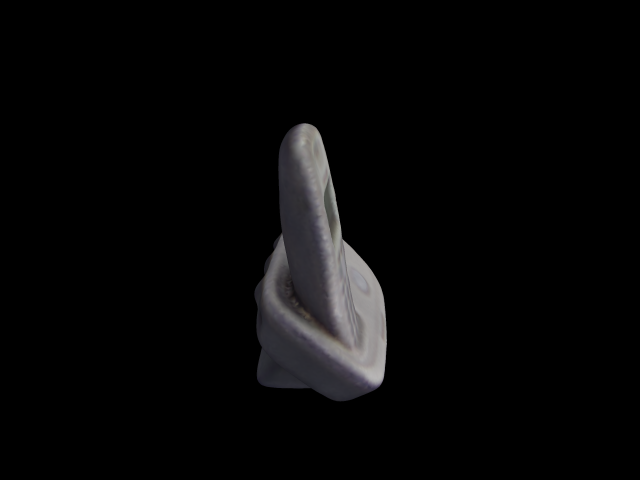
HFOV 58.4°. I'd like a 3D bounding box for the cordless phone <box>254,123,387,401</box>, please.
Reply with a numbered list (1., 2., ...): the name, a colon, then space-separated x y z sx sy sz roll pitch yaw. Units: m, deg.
1. cordless phone: 0.004 0.001 0.400 0.094 0.185 0.147 1 28 3
